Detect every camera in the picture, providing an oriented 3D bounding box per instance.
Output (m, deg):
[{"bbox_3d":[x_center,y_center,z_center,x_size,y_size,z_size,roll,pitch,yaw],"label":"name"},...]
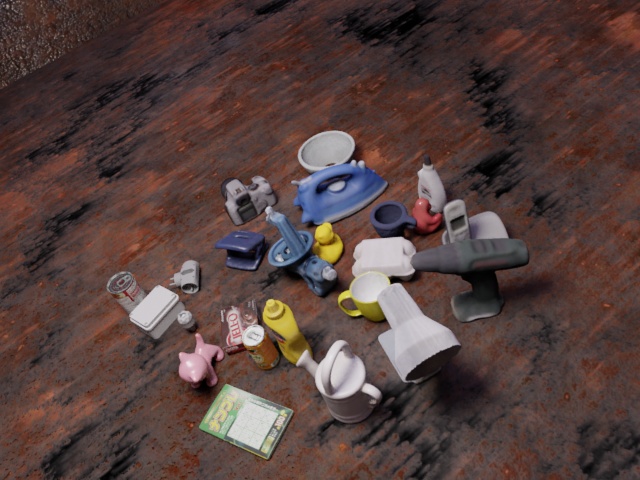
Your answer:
[{"bbox_3d":[-0.216,-0.136,1.611,0.143,0.101,0.136,-32,47,-11],"label":"camera"}]

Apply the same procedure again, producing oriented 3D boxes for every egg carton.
[{"bbox_3d":[0.151,0.048,1.344,0.150,0.069,0.107,-5,48,14],"label":"egg carton"}]

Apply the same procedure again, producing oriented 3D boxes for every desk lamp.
[{"bbox_3d":[0.177,0.193,1.104,0.118,0.214,0.202,-27,46,-7],"label":"desk lamp"}]

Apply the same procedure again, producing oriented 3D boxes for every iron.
[{"bbox_3d":[0.050,-0.146,1.504,0.258,0.142,0.118,-24,46,-3],"label":"iron"}]

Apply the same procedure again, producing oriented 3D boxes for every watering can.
[{"bbox_3d":[0.034,0.265,1.099,0.172,0.194,0.101,-2,49,17],"label":"watering can"}]

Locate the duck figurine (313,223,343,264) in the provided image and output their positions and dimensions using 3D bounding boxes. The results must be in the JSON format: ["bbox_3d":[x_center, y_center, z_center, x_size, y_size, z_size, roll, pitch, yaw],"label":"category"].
[{"bbox_3d":[0.013,0.005,1.418,0.077,0.086,0.104,0,49,18],"label":"duck figurine"}]

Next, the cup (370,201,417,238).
[{"bbox_3d":[0.185,-0.031,1.388,0.117,0.095,0.092,13,54,28],"label":"cup"}]

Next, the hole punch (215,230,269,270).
[{"bbox_3d":[-0.202,0.013,1.479,0.108,0.091,0.101,7,52,24],"label":"hole punch"}]

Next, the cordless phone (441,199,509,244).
[{"bbox_3d":[0.340,-0.029,1.271,0.147,0.185,0.094,-27,46,-7],"label":"cordless phone"}]

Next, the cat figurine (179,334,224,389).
[{"bbox_3d":[-0.268,0.267,1.252,0.067,0.118,0.128,-7,47,12],"label":"cat figurine"}]

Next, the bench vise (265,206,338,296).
[{"bbox_3d":[-0.042,0.015,1.334,0.206,0.220,0.122,12,54,27],"label":"bench vise"}]

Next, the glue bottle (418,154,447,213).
[{"bbox_3d":[0.270,-0.144,1.407,0.037,0.173,0.077,-39,49,-17],"label":"glue bottle"}]

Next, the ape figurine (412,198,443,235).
[{"bbox_3d":[0.254,-0.064,1.396,0.076,0.092,0.077,-35,48,-14],"label":"ape figurine"}]

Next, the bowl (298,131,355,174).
[{"bbox_3d":[0.025,-0.233,1.638,0.167,0.075,0.167,-9,47,10],"label":"bowl"}]

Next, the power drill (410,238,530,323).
[{"bbox_3d":[0.308,0.077,1.169,0.229,0.209,0.075,-15,46,5],"label":"power drill"}]
